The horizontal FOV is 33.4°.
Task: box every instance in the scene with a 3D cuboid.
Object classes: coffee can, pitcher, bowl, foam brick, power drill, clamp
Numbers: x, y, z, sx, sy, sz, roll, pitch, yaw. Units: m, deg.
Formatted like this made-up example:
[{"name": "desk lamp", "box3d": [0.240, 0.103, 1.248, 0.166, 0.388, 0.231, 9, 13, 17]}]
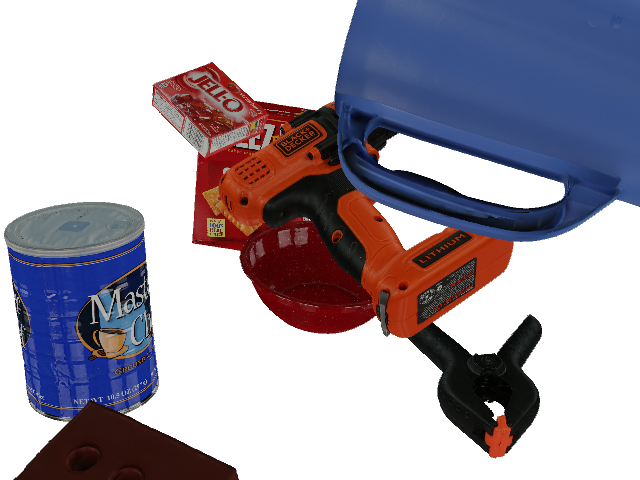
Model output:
[{"name": "coffee can", "box3d": [-0.181, 0.053, 0.819, 0.103, 0.140, 0.103, -2, 21, 0]}, {"name": "pitcher", "box3d": [0.133, -0.082, 0.582, 0.243, 0.149, 0.144, 21, 33, 8]}, {"name": "bowl", "box3d": [0.002, 0.042, 1.024, 0.162, 0.055, 0.162, 4, 29, -2]}, {"name": "foam brick", "box3d": [-0.075, 0.112, 0.433, 0.078, 0.051, 0.052, 19, 44, 24]}, {"name": "power drill", "box3d": [0.047, -0.032, 0.760, 0.184, 0.057, 0.188, -34, 54, -17]}, {"name": "clamp", "box3d": [0.140, 0.107, 0.860, 0.120, 0.039, 0.171, -7, 34, -7]}]

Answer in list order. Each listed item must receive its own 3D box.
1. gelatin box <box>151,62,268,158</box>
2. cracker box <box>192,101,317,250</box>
[{"name": "gelatin box", "box3d": [-0.106, -0.126, 1.017, 0.073, 0.030, 0.089, -27, 61, -35]}, {"name": "cracker box", "box3d": [-0.095, -0.090, 1.547, 0.164, 0.214, 0.072, 10, 21, 7]}]
